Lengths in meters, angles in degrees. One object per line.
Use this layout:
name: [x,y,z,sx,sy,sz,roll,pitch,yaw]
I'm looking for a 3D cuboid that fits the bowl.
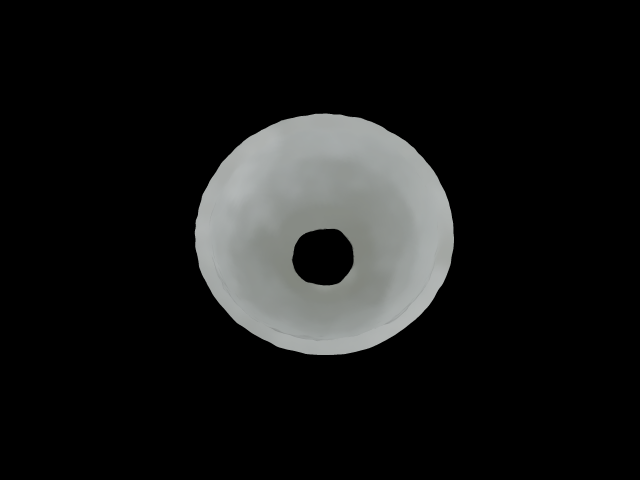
bowl: [0.004,0.001,0.400,0.167,0.075,0.167,0,71,0]
